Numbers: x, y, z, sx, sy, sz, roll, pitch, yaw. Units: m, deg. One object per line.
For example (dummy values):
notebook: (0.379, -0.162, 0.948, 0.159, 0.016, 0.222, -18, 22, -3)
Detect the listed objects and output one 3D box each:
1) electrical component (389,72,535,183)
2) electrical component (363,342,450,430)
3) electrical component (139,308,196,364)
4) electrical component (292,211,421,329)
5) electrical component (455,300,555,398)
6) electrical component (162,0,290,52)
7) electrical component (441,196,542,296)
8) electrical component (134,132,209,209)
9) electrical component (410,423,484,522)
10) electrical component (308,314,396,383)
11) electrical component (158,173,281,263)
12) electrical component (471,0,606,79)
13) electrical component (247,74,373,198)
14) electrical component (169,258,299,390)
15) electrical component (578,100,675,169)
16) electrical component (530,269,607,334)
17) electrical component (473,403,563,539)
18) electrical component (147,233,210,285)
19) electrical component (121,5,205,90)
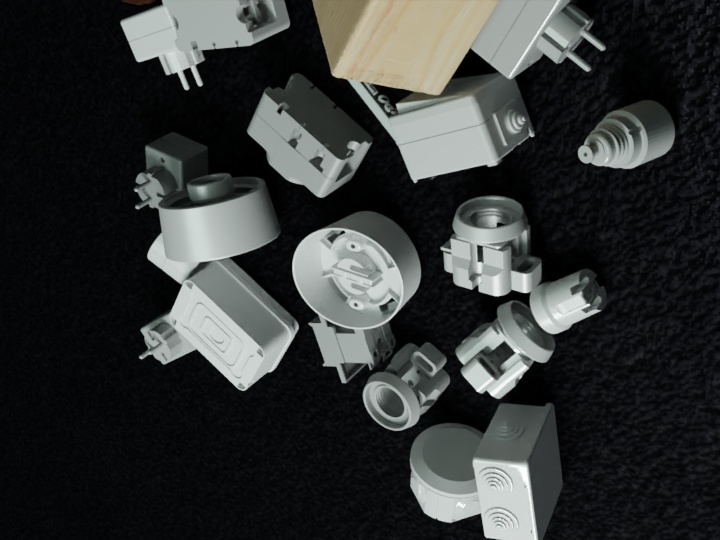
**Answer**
electrical component: (0.079, -0.110, 0.791, 0.096, 0.062, 0.061, -9, 111, 43)
electrical component: (0.039, 0.108, 0.970, 0.058, 0.057, 0.078, 41, 136, 12)
electrical component: (-0.201, 0.071, 1.134, 0.083, 0.076, 0.047, -26, 99, 46)
electrical component: (0.000, 0.000, 0.927, 0.099, 0.064, 0.099, 21, 128, 30)
electrical component: (0.119, 0.062, 0.865, 0.058, 0.078, 0.057, 48, 115, 5)
electrical component: (-0.108, -0.214, 0.885, 0.089, 0.056, 0.050, 5, 119, 38)
electrical component: (0.102, -0.021, 0.834, 0.078, 0.058, 0.057, 16, 129, 32)
electrical component: (-0.186, -0.082, 1.021, 0.047, 0.077, 0.065, 25, 130, 26)
electrical component: (0.084, 0.181, 0.965, 0.080, 0.080, 0.051, 27, 136, 24)
electrical component: (-0.005, 0.059, 0.987, 0.064, 0.042, 0.081, -3, 115, 37)
electrical component: (-0.131, -0.053, 0.975, 0.108, 0.108, 0.060, 4, 113, 39)
electrical component: (0.131, -0.165, 0.725, 0.076, 0.047, 0.083, 41, 136, 10)
electrical component: (-0.044, -0.110, 0.903, 0.089, 0.050, 0.055, 43, 136, 10)
electrical component: (-0.125, 0.052, 1.072, 0.113, 0.057, 0.078, 42, 136, 10)
electrical component: (0.176, -0.087, 0.718, 0.040, 0.078, 0.040, 30, 131, 42)
electrical component: (0.161, 0.023, 0.827, 0.046, 0.040, 0.040, -29, 97, 40)
electrical component: (0.133, 0.169, 0.903, 0.048, 0.099, 0.099, 1, 118, 25)
electrical component: (-0.176, -0.017, 1.073, 0.047, 0.055, 0.055, 41, 136, 7)
electrical component: (-0.161, -0.196, 0.947, 0.066, 0.047, 0.076, -5, 113, 42)
